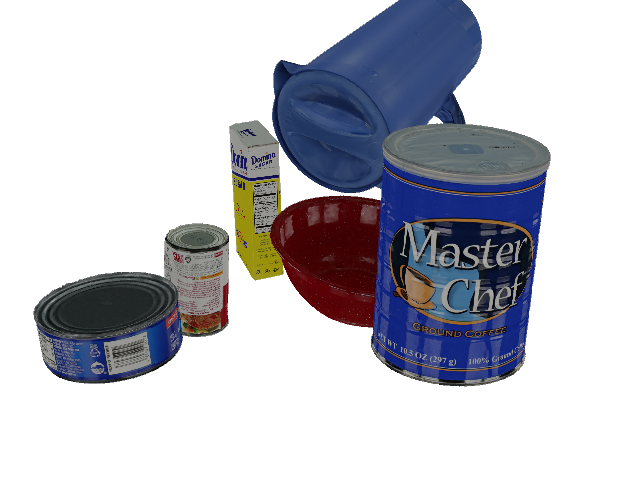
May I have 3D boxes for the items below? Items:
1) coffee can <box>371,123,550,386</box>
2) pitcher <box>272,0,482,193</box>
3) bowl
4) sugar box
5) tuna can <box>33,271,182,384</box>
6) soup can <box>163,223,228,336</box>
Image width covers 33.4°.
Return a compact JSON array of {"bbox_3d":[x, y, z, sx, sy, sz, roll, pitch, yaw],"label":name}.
[{"bbox_3d":[0.087,0.007,0.681,0.103,0.140,0.103,2,22,-1],"label":"coffee can"},{"bbox_3d":[0.076,-0.155,1.082,0.145,0.149,0.242,8,37,34],"label":"pitcher"},{"bbox_3d":[0.035,0.024,0.882,0.162,0.055,0.162,7,29,-4],"label":"bowl"},{"bbox_3d":[-0.080,-0.050,1.316,0.048,0.176,0.093,-11,26,-15],"label":"sugar box"},{"bbox_3d":[-0.126,0.051,0.642,0.086,0.034,0.086,-4,23,1],"label":"tuna can"},{"bbox_3d":[-0.131,0.041,1.128,0.068,0.102,0.068,2,24,-1],"label":"soup can"}]
